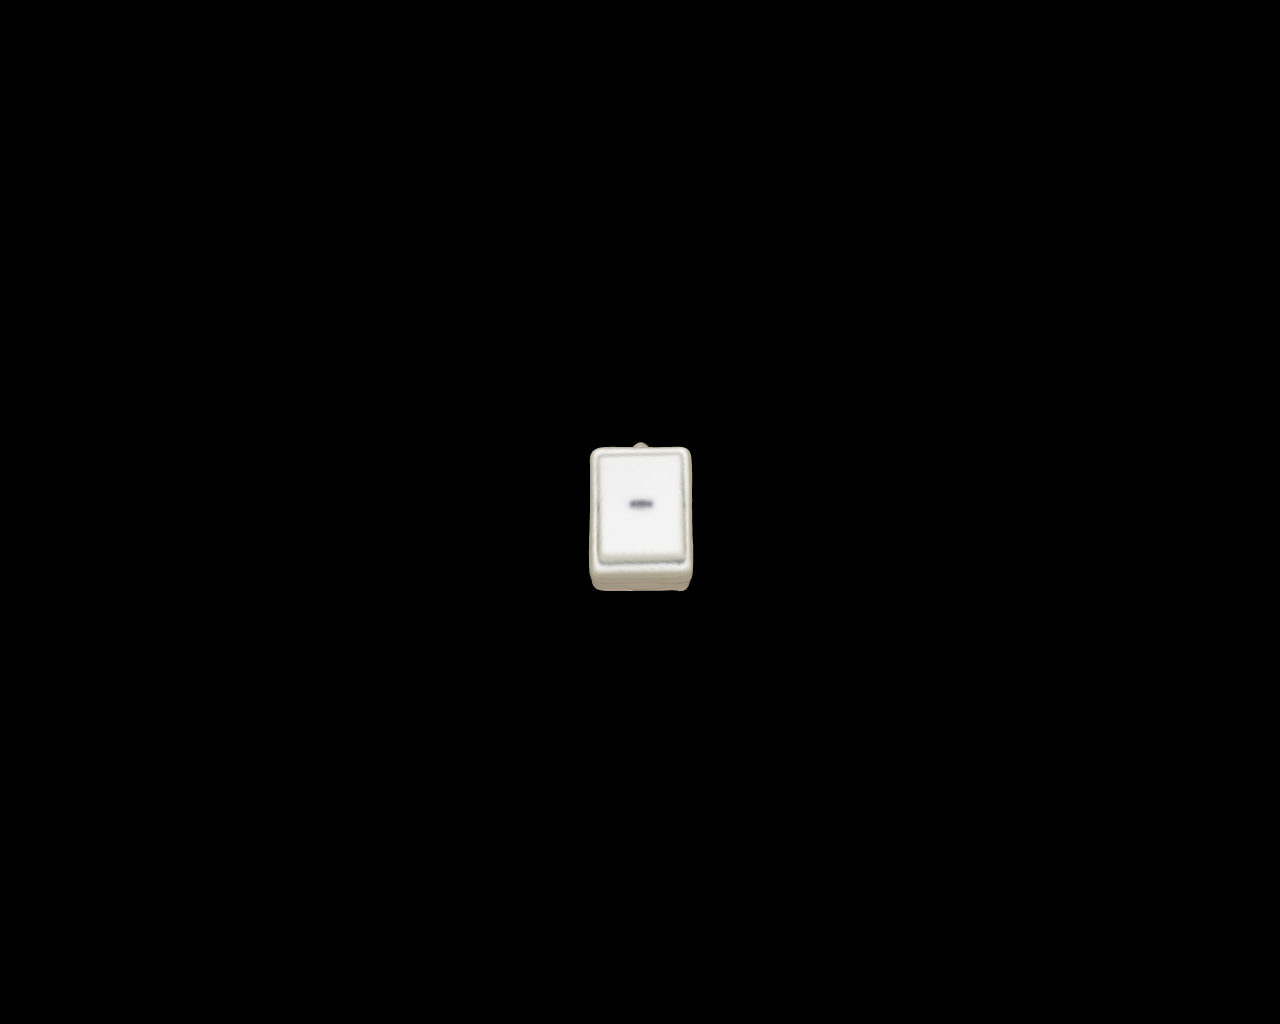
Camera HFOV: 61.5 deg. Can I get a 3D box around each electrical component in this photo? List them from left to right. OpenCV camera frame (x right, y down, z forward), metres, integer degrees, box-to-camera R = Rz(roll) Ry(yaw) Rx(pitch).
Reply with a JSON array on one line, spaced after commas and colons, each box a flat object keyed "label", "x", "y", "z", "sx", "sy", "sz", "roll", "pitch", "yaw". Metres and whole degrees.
[{"label": "electrical component", "x": 0.001, "y": -0.003, "z": 0.650, "sx": 0.062, "sy": 0.096, "sz": 0.061, "roll": 0, "pitch": -15, "yaw": 0}]
